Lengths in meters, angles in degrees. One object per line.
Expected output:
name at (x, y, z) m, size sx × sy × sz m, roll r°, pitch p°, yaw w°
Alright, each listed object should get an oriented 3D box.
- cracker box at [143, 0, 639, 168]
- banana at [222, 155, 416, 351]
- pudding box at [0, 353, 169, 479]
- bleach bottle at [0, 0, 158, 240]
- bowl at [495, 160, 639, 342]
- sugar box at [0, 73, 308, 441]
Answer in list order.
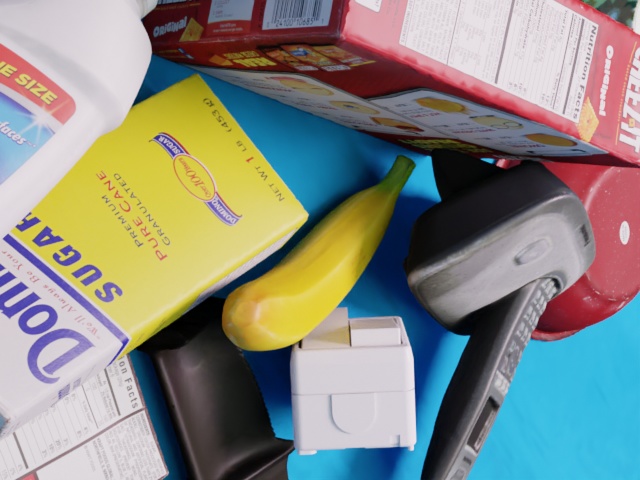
cracker box at (0.044, -0.096, 0.532) m, size 0.213 × 0.164 × 0.072 m, roll 14°, pitch 87°, yaw -38°
banana at (-0.006, 0.014, 0.549) m, size 0.197 × 0.037 × 0.070 m, roll -46°, pitch 155°, yaw -55°
pudding box at (-0.134, 0.092, 0.490) m, size 0.113 × 0.039 × 0.090 m, roll -26°, pitch 108°, yaw -36°
bleach bottle at (-0.155, -0.038, 0.400) m, size 0.102 × 0.068 × 0.250 m, roll 47°, pitch 64°, yaw -12°
bowl at (0.182, -0.008, 0.720) m, size 0.161 × 0.055 × 0.162 m, roll -5°, pitch 98°, yaw -38°
sugar box at (-0.099, 0.003, 0.479) m, size 0.175 × 0.048 × 0.093 m, roll -36°, pitch 85°, yaw -36°
